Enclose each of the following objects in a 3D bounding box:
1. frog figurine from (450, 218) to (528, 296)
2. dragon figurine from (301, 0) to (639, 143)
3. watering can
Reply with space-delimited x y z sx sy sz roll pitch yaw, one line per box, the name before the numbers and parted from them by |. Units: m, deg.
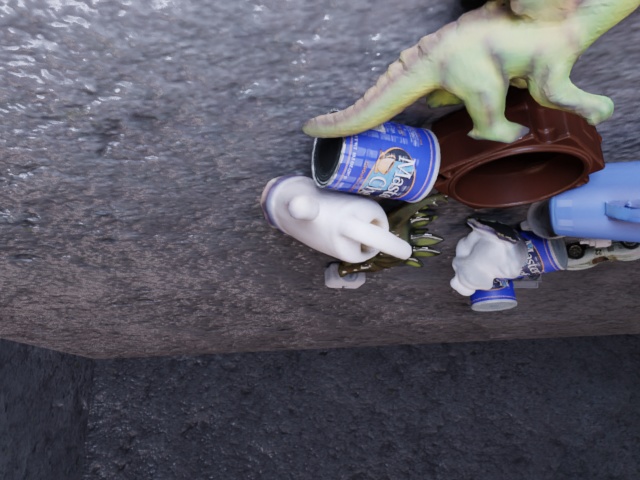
frog figurine | 0.340 0.044 1.050 0.138 0.157 0.124 24 -156 25
dragon figurine | 0.149 -0.206 0.479 0.409 0.125 0.237 -9 141 12
watering can | 0.002 -0.038 0.749 0.226 0.104 0.345 23 -179 35
